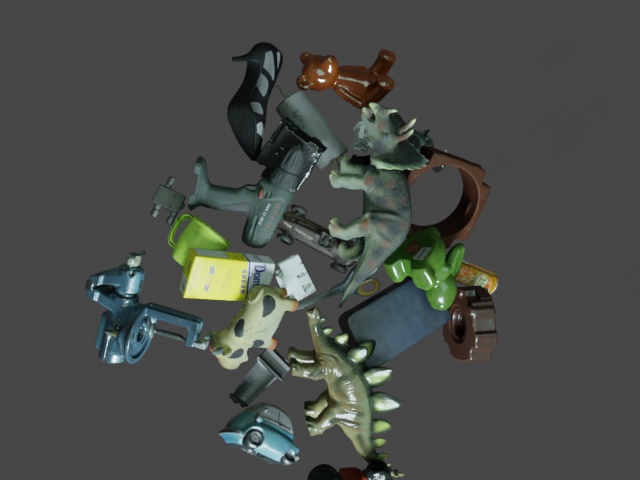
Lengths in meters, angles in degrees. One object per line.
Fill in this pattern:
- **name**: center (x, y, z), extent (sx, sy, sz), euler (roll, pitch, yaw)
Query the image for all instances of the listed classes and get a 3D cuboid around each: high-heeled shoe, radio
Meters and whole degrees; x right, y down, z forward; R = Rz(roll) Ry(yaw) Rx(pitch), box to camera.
- **high-heeled shoe**: center (-0.126, -0.304, 1.181), extent (0.145, 0.086, 0.248), euler (-20, 109, -47)
- **radio**: center (0.162, 0.174, 1.187), extent (0.230, 0.073, 0.131), euler (-28, 91, -18)

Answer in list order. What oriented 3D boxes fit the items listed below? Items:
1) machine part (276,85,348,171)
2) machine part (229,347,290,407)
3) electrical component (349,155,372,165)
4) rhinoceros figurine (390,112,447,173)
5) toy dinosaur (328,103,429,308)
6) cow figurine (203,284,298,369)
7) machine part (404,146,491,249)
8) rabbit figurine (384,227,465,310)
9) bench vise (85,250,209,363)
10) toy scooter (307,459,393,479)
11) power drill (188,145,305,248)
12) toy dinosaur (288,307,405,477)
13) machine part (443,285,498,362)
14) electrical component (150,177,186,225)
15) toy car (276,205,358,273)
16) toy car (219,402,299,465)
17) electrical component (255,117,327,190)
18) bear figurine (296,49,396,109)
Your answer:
- **machine part**: center (-0.018, -0.241, 1.182), extent (0.079, 0.079, 0.243), euler (-38, 95, -16)
- **machine part**: center (-0.126, 0.288, 1.113), extent (0.139, 0.039, 0.084), euler (-42, 101, -17)
- **electrical component**: center (0.122, -0.162, 1.213), extent (0.119, 0.075, 0.047), euler (-3, 85, -11)
- **rhinoceros figurine**: center (0.210, -0.220, 1.250), extent (0.190, 0.073, 0.112), euler (39, 66, -6)
- **toy dinosaur**: center (0.122, -0.064, 1.090), extent (0.192, 0.131, 0.404), euler (0, 95, 22)
- **cow figurine**: center (-0.145, 0.176, 1.077), extent (0.127, 0.086, 0.195), euler (22, 104, -37)
- **machine part**: center (0.257, -0.095, 1.197), extent (0.201, 0.087, 0.201), euler (15, 110, -17)
- **rabbit figurine**: center (0.235, 0.066, 1.137), extent (0.159, 0.121, 0.170), euler (-54, 125, -31)
- **bench vise**: center (-0.323, 0.143, 1.023), extent (0.241, 0.129, 0.223), euler (16, 87, 5)
- **toy scooter**: center (0.061, 0.528, 1.115), extent (0.184, 0.075, 0.135), euler (-7, 113, -3)
- **power drill**: center (-0.157, -0.109, 1.103), extent (0.207, 0.086, 0.231), euler (14, 106, -12)
- **toy dinosaur**: center (0.061, 0.324, 1.090), extent (0.199, 0.105, 0.470), euler (-16, 115, 1)
- **machine part**: center (0.323, 0.183, 1.181), extent (0.056, 0.179, 0.179), euler (-2, 84, -12)
- **electrical component**: center (-0.311, -0.082, 1.113), extent (0.063, 0.021, 0.094), euler (24, 77, -12)
- **toy car**: center (-0.002, -0.004, 1.174), extent (0.202, 0.053, 0.089), euler (29, 80, -12)
- **toy car**: center (-0.110, 0.380, 1.075), extent (0.161, 0.109, 0.103), euler (31, 60, -19)
- **electrical component**: center (-0.066, -0.173, 1.142), extent (0.115, 0.058, 0.134), euler (35, 113, -1)
- **bear figurine**: center (0.055, -0.373, 1.195), extent (0.196, 0.132, 0.120), euler (20, 59, -17)
